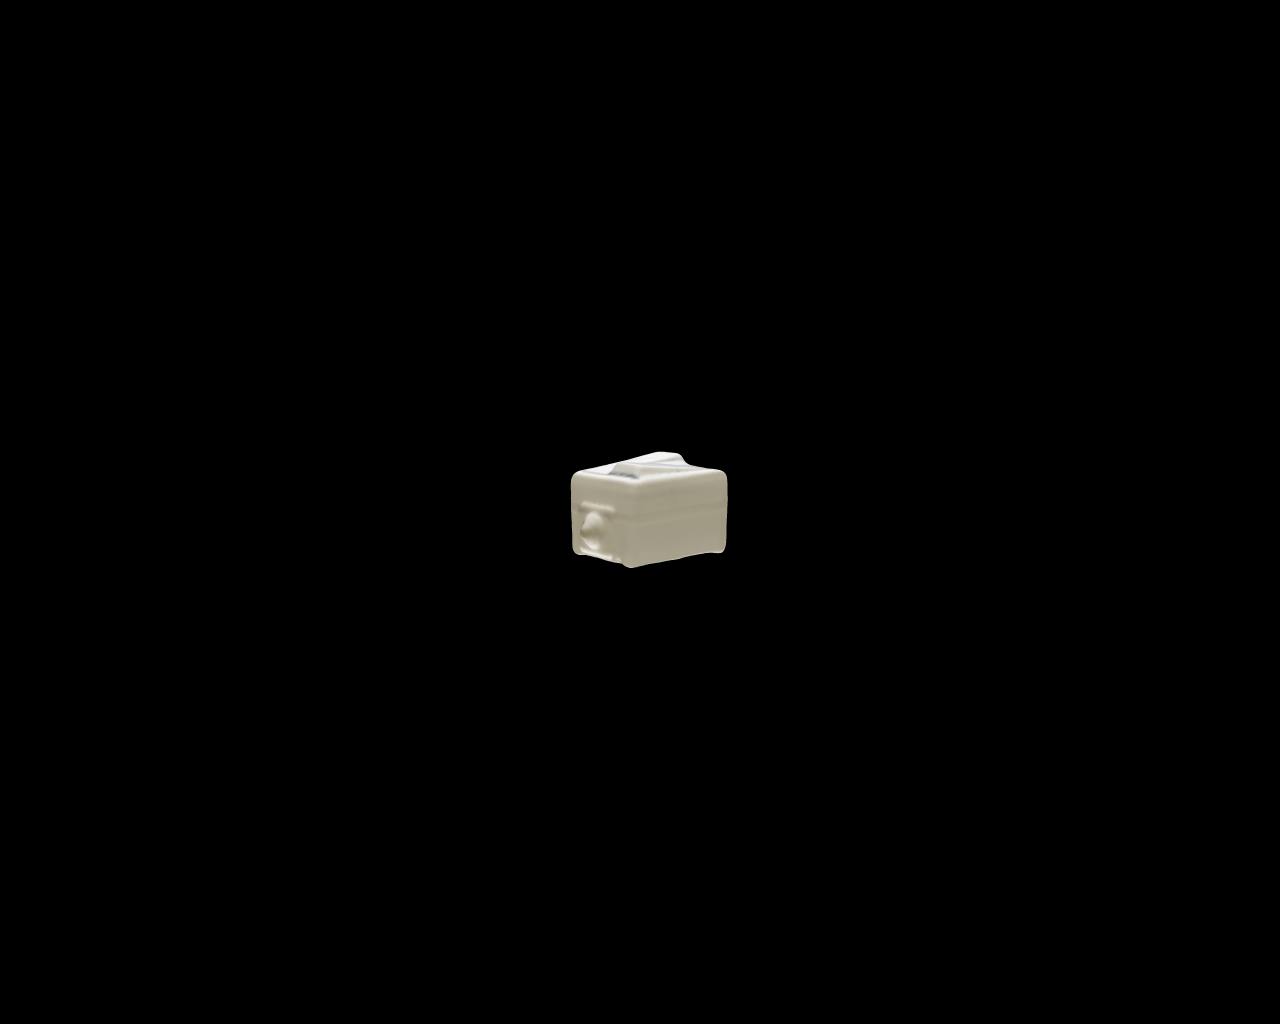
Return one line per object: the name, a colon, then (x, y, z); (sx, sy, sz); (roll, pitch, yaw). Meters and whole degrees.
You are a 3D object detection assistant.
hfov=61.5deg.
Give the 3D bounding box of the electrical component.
electrical component: (0.001, -0.003, 0.650); (0.096, 0.061, 0.062); (-8, 13, -39)
